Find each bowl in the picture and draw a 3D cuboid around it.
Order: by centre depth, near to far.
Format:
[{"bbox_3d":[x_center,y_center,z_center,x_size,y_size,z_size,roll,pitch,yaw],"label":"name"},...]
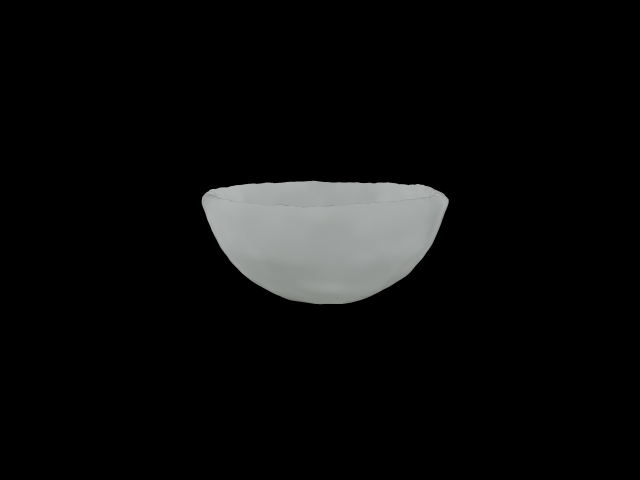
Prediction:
[{"bbox_3d":[0.004,0.001,0.400,0.167,0.075,0.167,0,11,0],"label":"bowl"}]
